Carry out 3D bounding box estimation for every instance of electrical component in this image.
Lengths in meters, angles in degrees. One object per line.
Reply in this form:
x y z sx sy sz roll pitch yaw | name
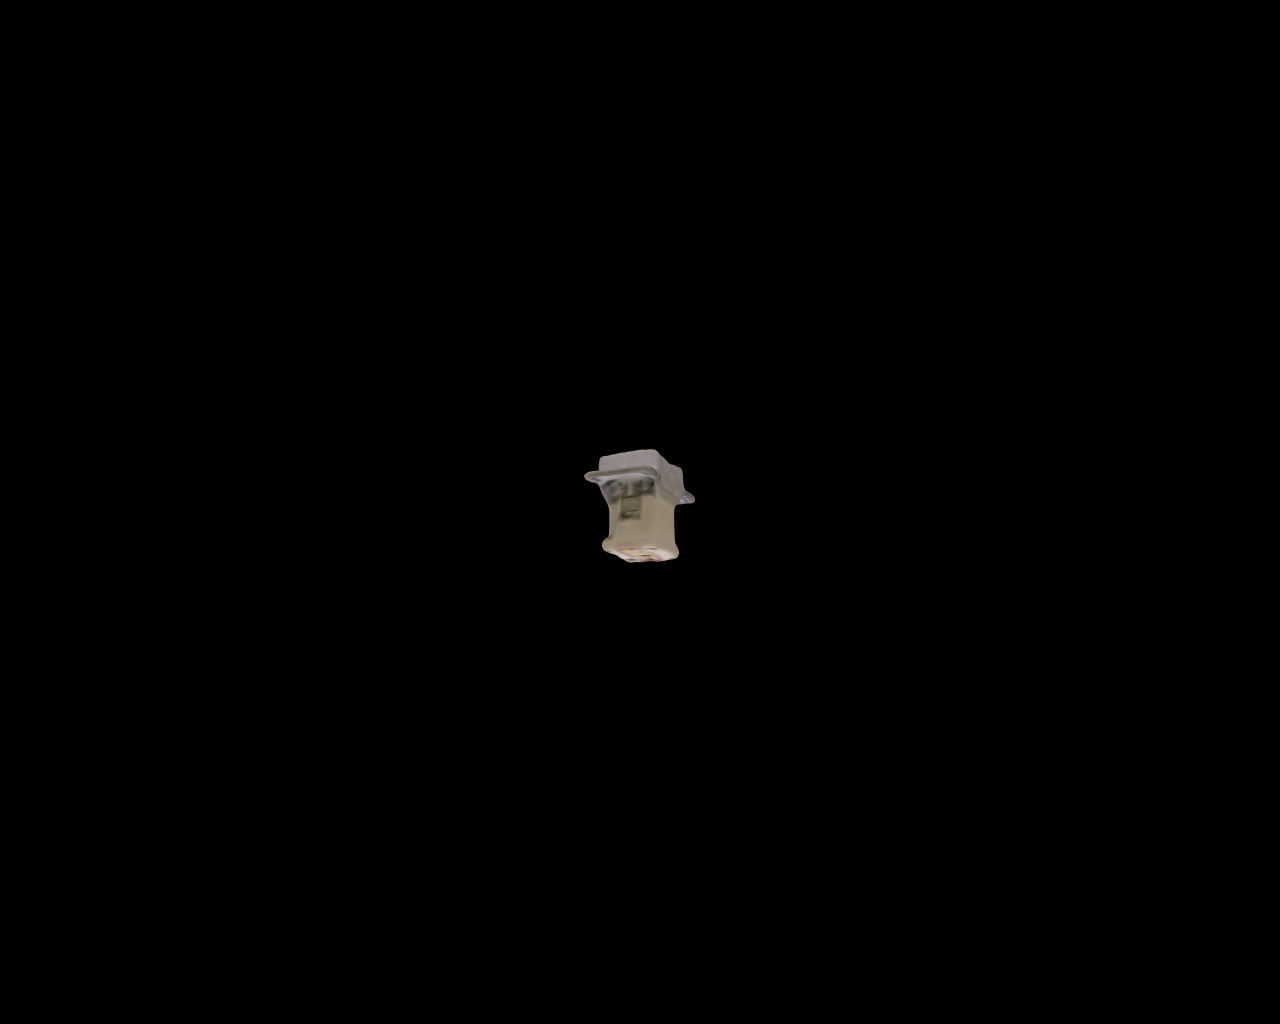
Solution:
0.001 -0.003 0.650 0.042 0.064 0.081 -6 -15 23 | electrical component
